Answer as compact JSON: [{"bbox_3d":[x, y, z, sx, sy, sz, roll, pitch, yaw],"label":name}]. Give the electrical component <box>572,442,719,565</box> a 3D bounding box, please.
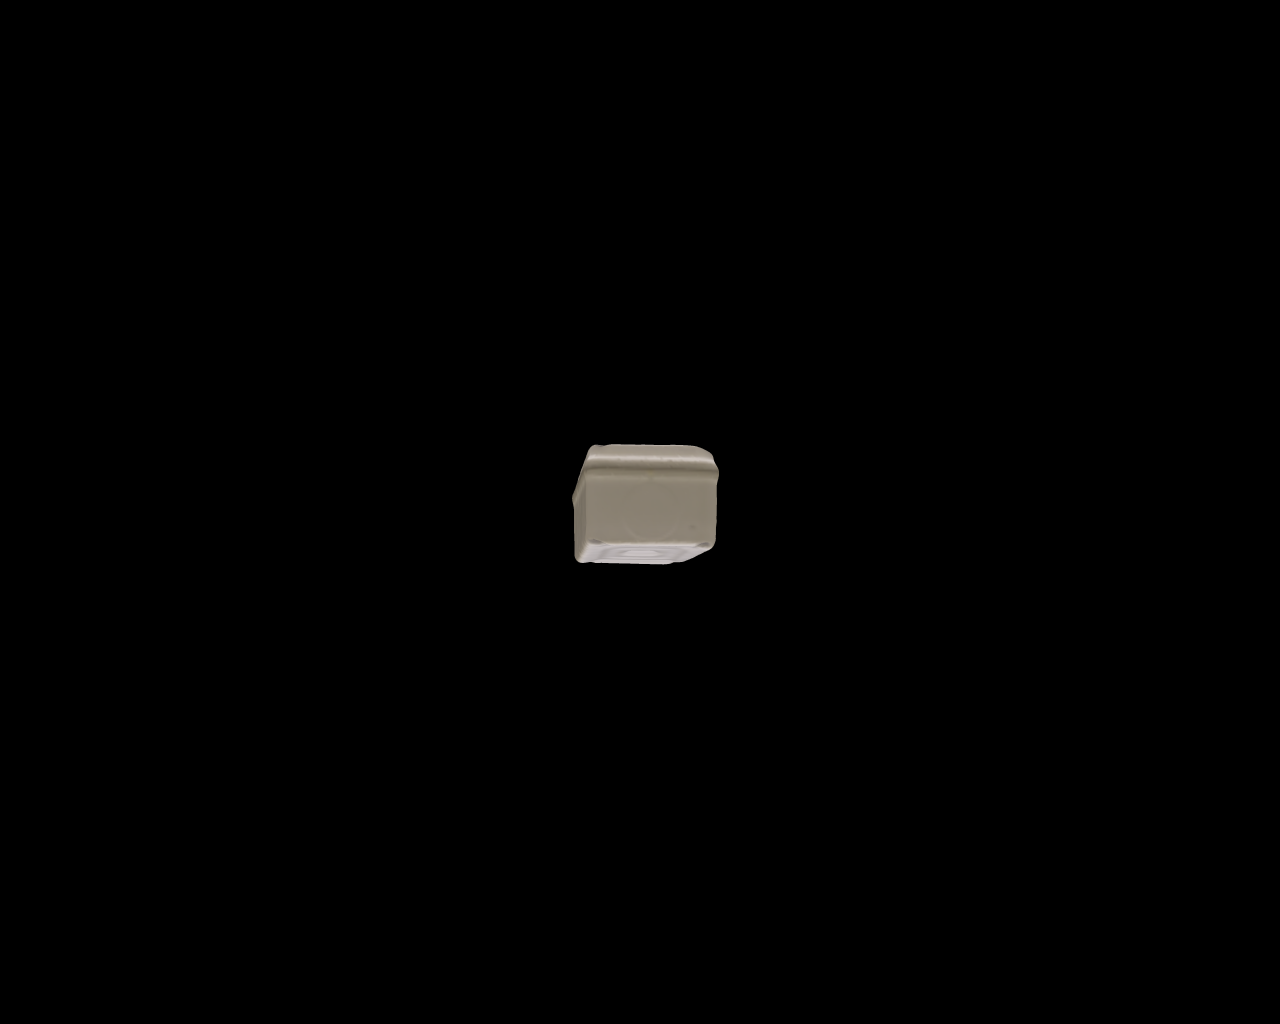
[{"bbox_3d":[0.001,-0.003,0.650,0.078,0.057,0.113,1,-9,-7],"label":"electrical component"}]
